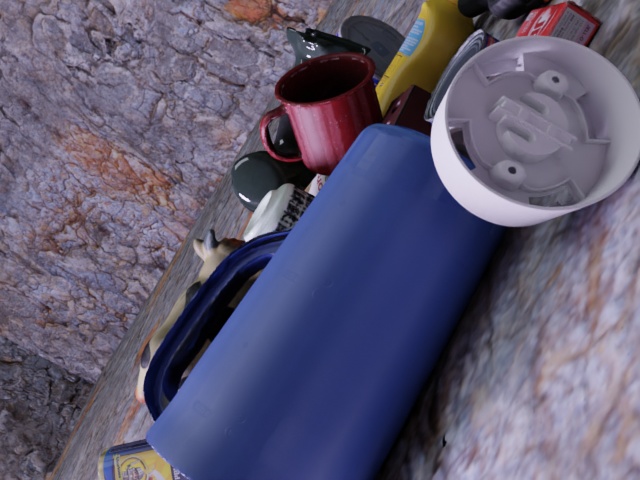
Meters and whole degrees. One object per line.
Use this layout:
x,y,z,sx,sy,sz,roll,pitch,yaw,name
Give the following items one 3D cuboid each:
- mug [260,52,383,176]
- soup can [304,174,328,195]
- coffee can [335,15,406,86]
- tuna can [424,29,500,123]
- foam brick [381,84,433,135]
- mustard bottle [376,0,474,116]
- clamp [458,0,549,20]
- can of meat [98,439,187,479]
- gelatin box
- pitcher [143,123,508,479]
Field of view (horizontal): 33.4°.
0.003,-0.107,0.963,0.117,0.081,0.093,-23,34,-7,mug
0.017,-0.034,1.035,0.102,0.068,0.068,-48,15,46,soup can
0.036,-0.173,1.230,0.141,0.102,0.102,-52,13,41,coffee can
0.122,-0.126,0.866,0.086,0.033,0.086,-57,10,16,tuna can
0.077,-0.085,0.920,0.078,0.051,0.053,-63,10,-18,foam brick
0.099,-0.173,1.044,0.192,0.058,0.096,-59,7,9,mustard bottle
0.165,-0.225,0.923,0.120,0.039,0.171,-57,10,27,clamp
-0.100,0.182,0.728,0.084,0.057,0.102,-16,74,24,can of meat
0.146,-0.119,0.734,0.089,0.030,0.073,-60,10,3,gelatin box
0.004,0.051,0.650,0.243,0.149,0.145,-58,9,-7,pitcher
